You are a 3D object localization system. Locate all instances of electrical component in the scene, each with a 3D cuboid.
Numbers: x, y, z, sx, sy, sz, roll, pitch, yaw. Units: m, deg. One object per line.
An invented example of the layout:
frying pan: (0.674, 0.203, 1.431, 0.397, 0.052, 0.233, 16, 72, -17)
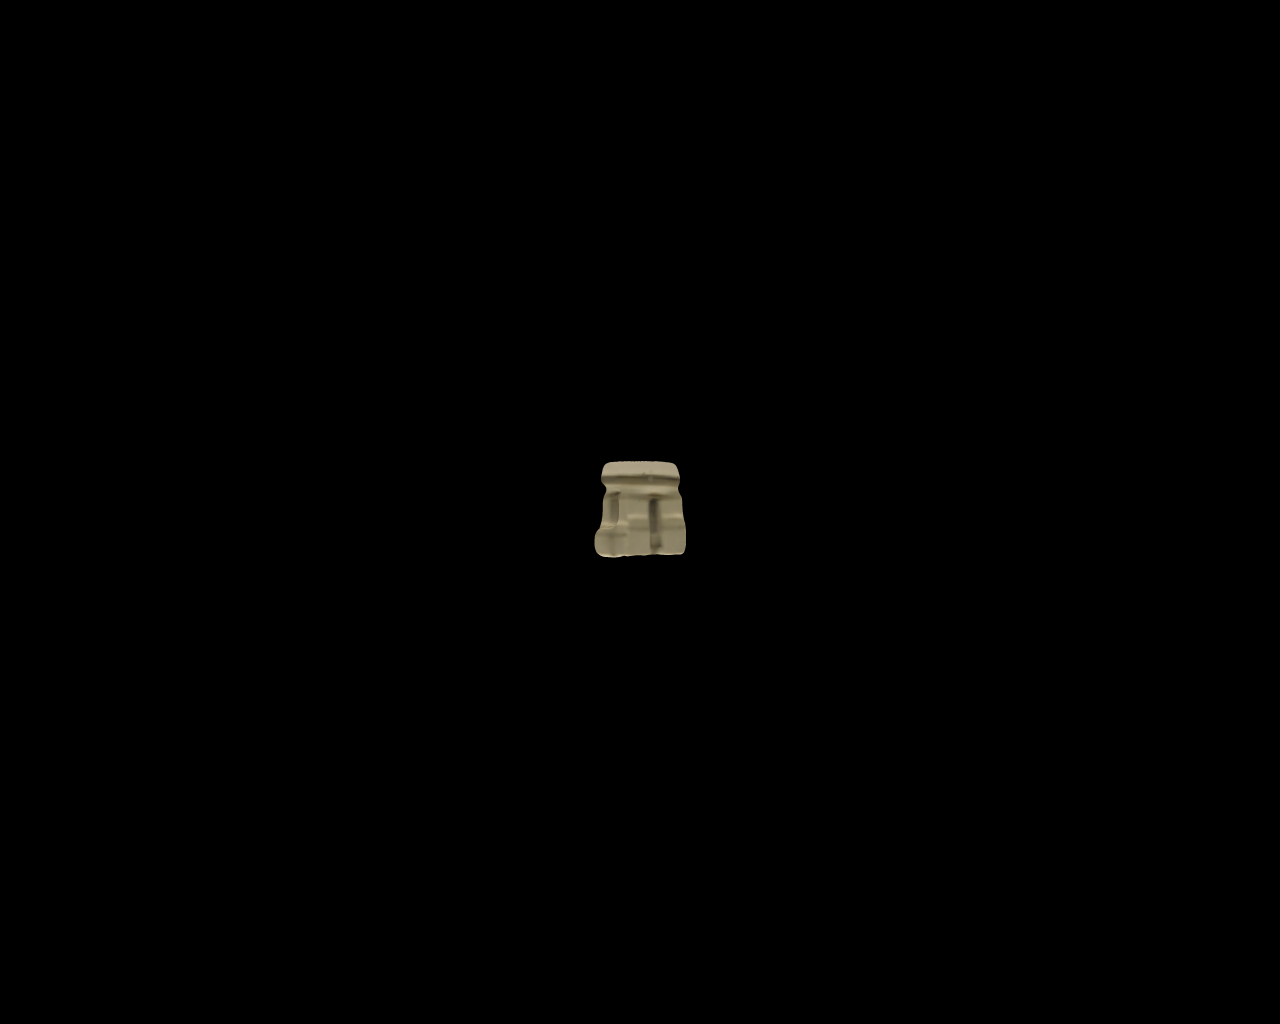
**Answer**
electrical component: (0.001, -0.003, 0.650, 0.066, 0.055, 0.048, 0, 0, -32)
